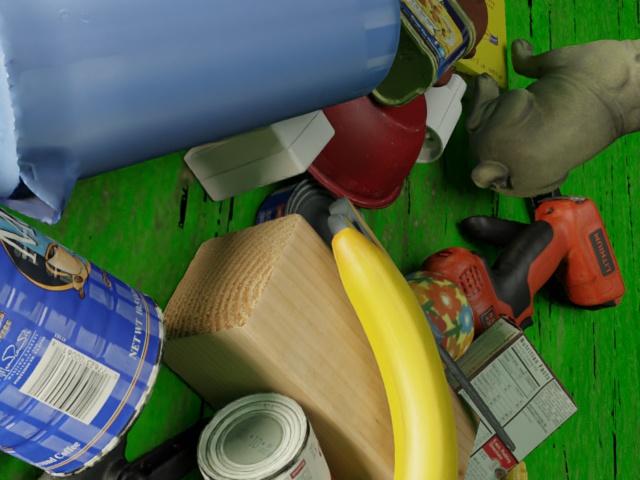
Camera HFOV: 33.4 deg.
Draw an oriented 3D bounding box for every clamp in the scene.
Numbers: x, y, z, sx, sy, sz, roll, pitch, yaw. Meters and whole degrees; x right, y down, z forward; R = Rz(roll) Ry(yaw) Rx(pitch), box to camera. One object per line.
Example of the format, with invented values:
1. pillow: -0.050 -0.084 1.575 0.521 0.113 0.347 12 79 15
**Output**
1. clamp: 0.206 -0.002 0.973 0.210 0.036 0.164 53 48 -20
2. clamp: -0.116 0.121 0.574 0.120 0.039 0.171 55 41 -23

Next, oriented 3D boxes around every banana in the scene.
1. banana: 0.048 0.090 0.628 0.069 0.037 0.198 3 76 -51

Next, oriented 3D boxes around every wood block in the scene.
1. wood block: 0.003 0.091 0.677 0.206 0.091 0.090 48 47 -27

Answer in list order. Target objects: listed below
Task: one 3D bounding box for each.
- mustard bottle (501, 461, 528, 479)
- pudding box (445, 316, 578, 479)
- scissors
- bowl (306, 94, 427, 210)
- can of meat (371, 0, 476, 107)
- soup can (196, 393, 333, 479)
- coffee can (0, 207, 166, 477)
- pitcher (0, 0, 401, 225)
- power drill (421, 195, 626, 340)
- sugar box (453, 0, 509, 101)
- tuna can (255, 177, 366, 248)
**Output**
1. mustard bottle: 0.141 0.261 0.803 0.096 0.058 0.191 29 57 -38
2. pudding box: 0.125 0.127 0.798 0.113 0.039 0.090 -41 113 -6
3. scissors: 0.061 0.053 0.686 0.202 0.016 0.096 56 11 15
4. bowl: 0.027 -0.105 0.764 0.162 0.055 0.162 34 40 -34
5. can of meat: 0.051 -0.149 0.723 0.102 0.058 0.083 52 35 -8
6. soup can: -0.025 0.147 0.622 0.068 0.069 0.102 -59 142 -40
7. coffee can: -0.159 0.039 0.504 0.140 0.103 0.102 36 54 -35
8. pitcher: -0.083 -0.118 0.569 0.242 0.145 0.149 -17 123 -33
9. power drill: 0.175 0.061 0.879 0.187 0.057 0.184 -35 110 -35
10. sugar box: 0.123 -0.219 0.940 0.093 0.048 0.176 19 66 -45
11. tuna can: -0.005 0.001 0.739 0.086 0.034 0.086 17 66 -44
